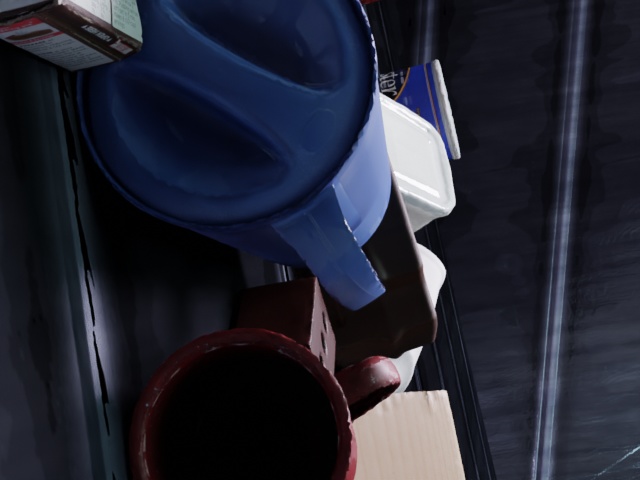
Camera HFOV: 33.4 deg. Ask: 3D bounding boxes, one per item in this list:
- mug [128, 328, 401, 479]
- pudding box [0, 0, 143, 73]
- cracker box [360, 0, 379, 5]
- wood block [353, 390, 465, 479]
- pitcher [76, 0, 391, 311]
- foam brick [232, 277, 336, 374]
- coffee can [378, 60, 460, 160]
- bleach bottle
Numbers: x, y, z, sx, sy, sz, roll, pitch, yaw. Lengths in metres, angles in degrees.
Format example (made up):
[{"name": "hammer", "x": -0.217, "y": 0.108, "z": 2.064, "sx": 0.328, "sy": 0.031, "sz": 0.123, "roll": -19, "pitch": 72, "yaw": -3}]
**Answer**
[{"name": "mug", "x": -0.017, "y": 0.085, "z": 0.469, "sx": 0.093, "sy": 0.117, "sz": 0.081, "roll": 58, "pitch": -1, "yaw": 18}, {"name": "pudding box", "x": -0.111, "y": -0.131, "z": 0.422, "sx": 0.090, "sy": 0.039, "sz": 0.113, "roll": 8, "pitch": 68, "yaw": -79}, {"name": "cracker box", "x": -0.016, "y": -0.275, "z": 0.778, "sx": 0.072, "sy": 0.164, "sz": 0.214, "roll": 32, "pitch": 45, "yaw": -73}, {"name": "wood block", "x": 0.026, "y": 0.188, "z": 0.542, "sx": 0.090, "sy": 0.090, "sz": 0.206, "roll": 4, "pitch": 69, "yaw": -39}, {"name": "pitcher", "x": -0.020, "y": -0.043, "z": 0.566, "sx": 0.242, "sy": 0.145, "sz": 0.149, "roll": 45, "pitch": 57, "yaw": -77}, {"name": "foam brick", "x": -0.021, "y": 0.066, "z": 0.637, "sx": 0.078, "sy": 0.051, "sz": 0.053, "roll": -85, "pitch": 161, "yaw": -60}, {"name": "coffee can", "x": 0.064, "y": -0.118, "z": 1.092, "sx": 0.102, "sy": 0.140, "sz": 0.103, "roll": -13, "pitch": 90, "yaw": -80}, {"name": "bleach bottle", "x": 0.066, "y": 0.082, "z": 0.987, "sx": 0.068, "sy": 0.103, "sz": 0.250, "roll": 35, "pitch": 17, "yaw": -3}]
